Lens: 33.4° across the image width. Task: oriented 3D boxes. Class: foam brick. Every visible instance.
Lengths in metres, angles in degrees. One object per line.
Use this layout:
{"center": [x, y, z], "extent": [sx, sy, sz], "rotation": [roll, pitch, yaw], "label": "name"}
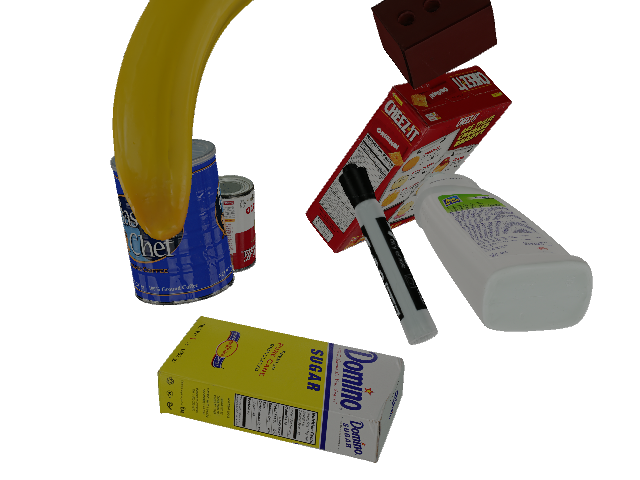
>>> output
{"center": [0.088, -0.164, 0.817], "extent": [0.078, 0.053, 0.051], "rotation": [-29, -32, -2], "label": "foam brick"}

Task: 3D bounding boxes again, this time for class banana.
{"center": [-0.055, -0.091, 0.501], "extent": [0.070, 0.197, 0.037], "rotation": [20, -29, 13], "label": "banana"}

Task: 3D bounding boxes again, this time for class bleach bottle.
{"center": [0.155, -0.005, 0.999], "extent": [0.102, 0.068, 0.251], "rotation": [-3, 26, -12], "label": "bleach bottle"}

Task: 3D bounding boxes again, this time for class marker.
{"center": [0.040, 0.006, 0.656], "extent": [0.020, 0.121, 0.020], "rotation": [-20, -19, -7], "label": "marker"}

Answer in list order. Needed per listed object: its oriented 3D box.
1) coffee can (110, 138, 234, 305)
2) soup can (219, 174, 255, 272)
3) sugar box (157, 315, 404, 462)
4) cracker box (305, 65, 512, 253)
{"center": [-0.145, -0.020, 1.058], "extent": [0.103, 0.140, 0.103], "rotation": [-6, 19, 2], "label": "coffee can"}
{"center": [-0.113, -0.021, 1.293], "extent": [0.068, 0.102, 0.068], "rotation": [0, 25, 0], "label": "soup can"}
{"center": [-0.029, 0.112, 0.833], "extent": [0.176, 0.048, 0.093], "rotation": [8, 28, 13], "label": "sugar box"}
{"center": [0.097, -0.094, 1.221], "extent": [0.163, 0.072, 0.214], "rotation": [-22, -24, -45], "label": "cracker box"}
